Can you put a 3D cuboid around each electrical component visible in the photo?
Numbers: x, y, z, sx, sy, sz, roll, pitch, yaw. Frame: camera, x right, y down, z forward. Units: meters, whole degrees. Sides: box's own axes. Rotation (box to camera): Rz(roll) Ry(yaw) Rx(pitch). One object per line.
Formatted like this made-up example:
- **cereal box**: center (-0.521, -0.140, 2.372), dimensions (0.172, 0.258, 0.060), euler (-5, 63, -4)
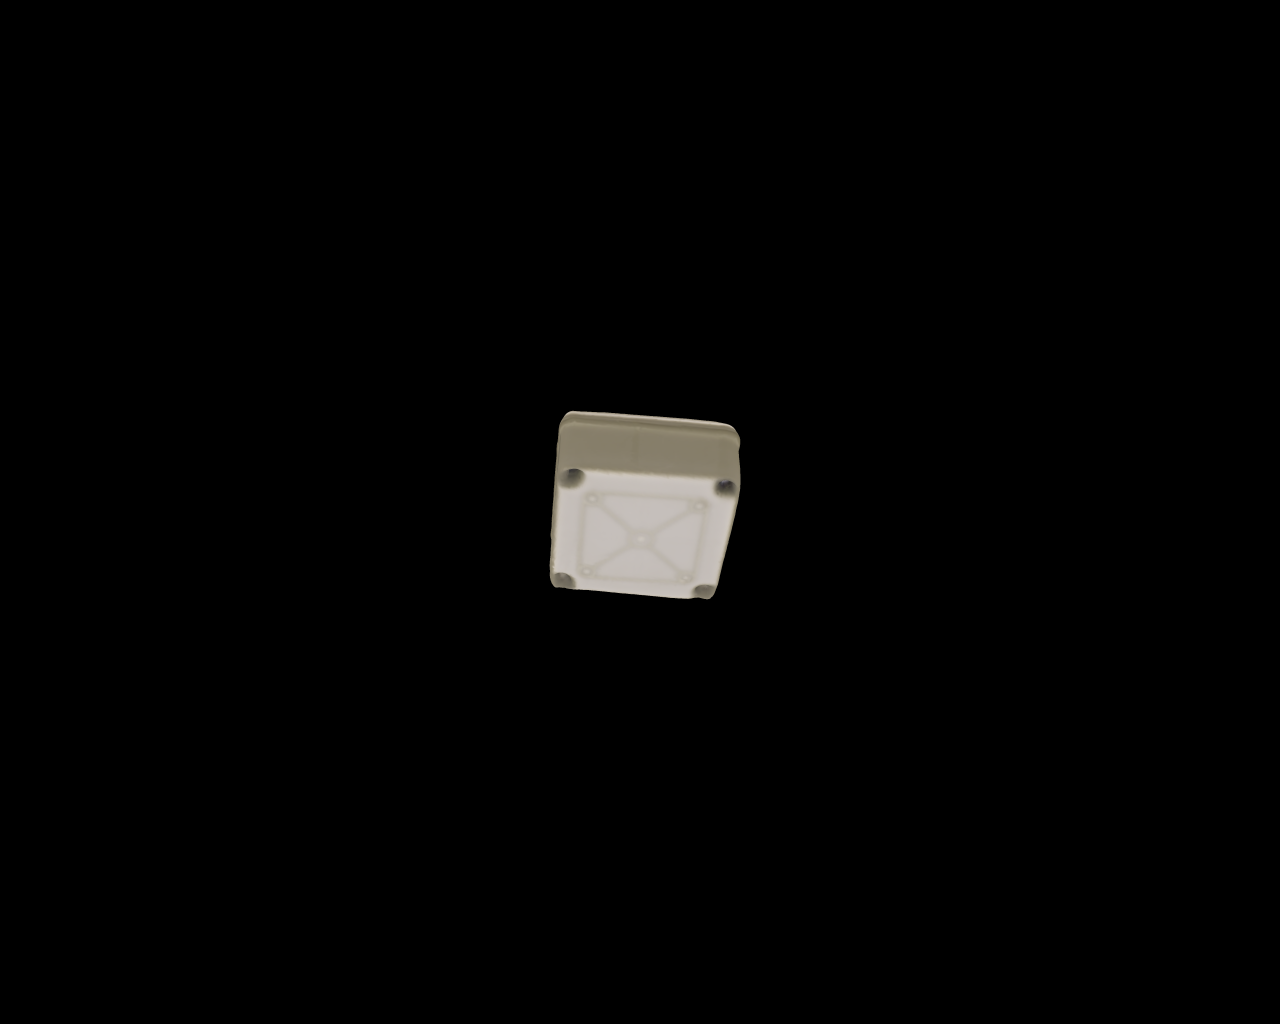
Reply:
- **electrical component**: center (0.001, -0.003, 0.650), dimensions (0.109, 0.108, 0.056), euler (4, 44, -4)
